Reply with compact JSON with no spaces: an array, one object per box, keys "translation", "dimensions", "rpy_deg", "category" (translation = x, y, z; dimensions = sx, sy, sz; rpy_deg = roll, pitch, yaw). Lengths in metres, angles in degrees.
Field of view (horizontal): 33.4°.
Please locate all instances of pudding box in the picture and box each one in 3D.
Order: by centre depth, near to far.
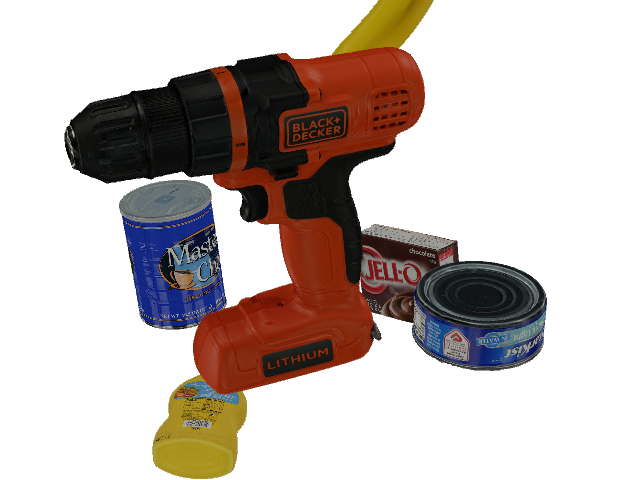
[{"translation":[0.091,0.037,1.105],"dimensions":[0.114,0.090,0.039],"rpy_deg":[11,28,40],"category":"pudding box"}]

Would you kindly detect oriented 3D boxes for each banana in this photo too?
[{"translation":[0.058,-0.190,0.843],"dimensions":[0.070,0.197,0.037],"rpy_deg":[-12,-47,42],"category":"banana"}]

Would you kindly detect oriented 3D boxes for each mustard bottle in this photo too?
[{"translation":[-0.140,0.212,1.300],"dimensions":[0.096,0.058,0.191],"rpy_deg":[3,24,3],"category":"mustard bottle"}]

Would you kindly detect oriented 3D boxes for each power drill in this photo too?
[{"translation":[-0.035,-0.007,0.570],"dimensions":[0.184,0.188,0.057],"rpy_deg":[-12,39,-17],"category":"power drill"}]

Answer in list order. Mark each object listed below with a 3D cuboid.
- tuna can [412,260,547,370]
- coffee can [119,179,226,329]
[{"translation":[0.103,0.047,0.691],"dimensions":[0.086,0.034,0.086],"rpy_deg":[0,27,0],"category":"tuna can"},{"translation":[-0.166,0.015,1.210],"dimensions":[0.103,0.140,0.103],"rpy_deg":[-5,26,2],"category":"coffee can"}]
